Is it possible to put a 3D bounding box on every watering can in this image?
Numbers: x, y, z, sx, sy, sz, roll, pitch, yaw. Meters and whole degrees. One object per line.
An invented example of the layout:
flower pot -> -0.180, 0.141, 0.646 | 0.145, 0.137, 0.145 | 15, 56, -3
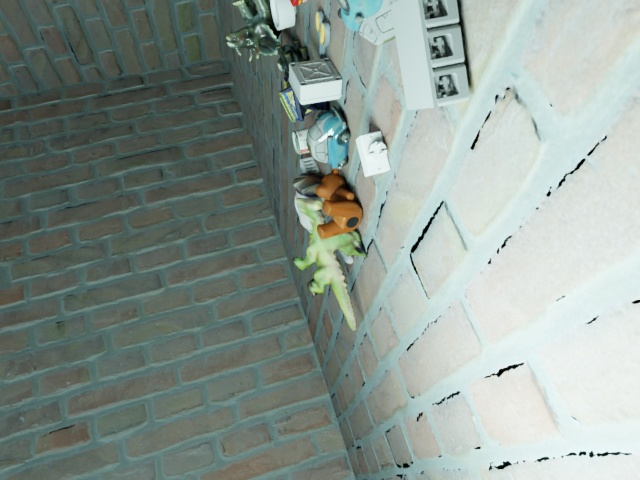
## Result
watering can -> 0.005, -0.082, 1.623 | 0.353, 0.105, 0.219 | 41, 146, 50

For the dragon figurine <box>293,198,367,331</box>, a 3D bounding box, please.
dragon figurine -> 0.047, 0.055, 1.469 | 0.412, 0.124, 0.238 | 56, 145, 7
